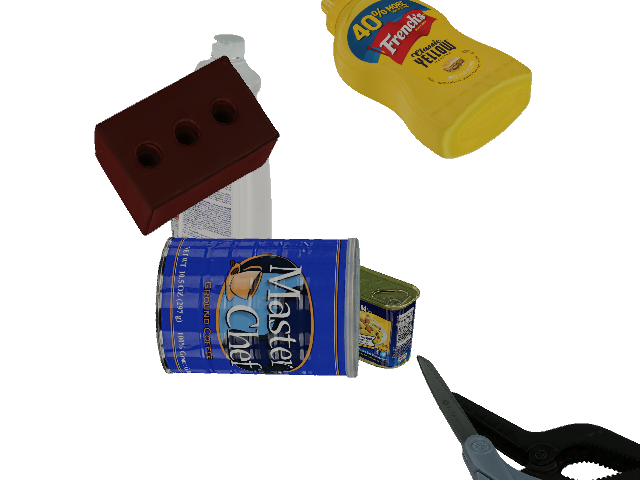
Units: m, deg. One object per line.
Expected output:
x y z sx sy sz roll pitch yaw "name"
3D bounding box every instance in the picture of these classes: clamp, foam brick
0.178 0.198 0.887 0.210 0.036 0.164 3 39 23 "clamp"
-0.070 -0.048 0.547 0.078 0.053 0.051 -33 -4 -16 "foam brick"

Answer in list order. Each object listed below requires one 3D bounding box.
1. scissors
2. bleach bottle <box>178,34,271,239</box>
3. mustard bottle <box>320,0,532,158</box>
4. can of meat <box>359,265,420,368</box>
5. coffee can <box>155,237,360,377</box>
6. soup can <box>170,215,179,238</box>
0.115 0.133 0.638 0.096 0.016 0.201 2 32 -3 "scissors"
-0.088 -0.073 1.043 0.103 0.251 0.068 18 27 27 "bleach bottle"
0.067 -0.145 0.841 0.096 0.058 0.192 -36 56 -19 "mustard bottle"
0.055 0.084 1.172 0.102 0.084 0.057 20 30 30 "can of meat"
-0.042 0.049 0.790 0.140 0.103 0.103 0 0 4 "coffee can"
-0.150 -0.005 1.311 0.068 0.102 0.068 -1 26 0 "soup can"
